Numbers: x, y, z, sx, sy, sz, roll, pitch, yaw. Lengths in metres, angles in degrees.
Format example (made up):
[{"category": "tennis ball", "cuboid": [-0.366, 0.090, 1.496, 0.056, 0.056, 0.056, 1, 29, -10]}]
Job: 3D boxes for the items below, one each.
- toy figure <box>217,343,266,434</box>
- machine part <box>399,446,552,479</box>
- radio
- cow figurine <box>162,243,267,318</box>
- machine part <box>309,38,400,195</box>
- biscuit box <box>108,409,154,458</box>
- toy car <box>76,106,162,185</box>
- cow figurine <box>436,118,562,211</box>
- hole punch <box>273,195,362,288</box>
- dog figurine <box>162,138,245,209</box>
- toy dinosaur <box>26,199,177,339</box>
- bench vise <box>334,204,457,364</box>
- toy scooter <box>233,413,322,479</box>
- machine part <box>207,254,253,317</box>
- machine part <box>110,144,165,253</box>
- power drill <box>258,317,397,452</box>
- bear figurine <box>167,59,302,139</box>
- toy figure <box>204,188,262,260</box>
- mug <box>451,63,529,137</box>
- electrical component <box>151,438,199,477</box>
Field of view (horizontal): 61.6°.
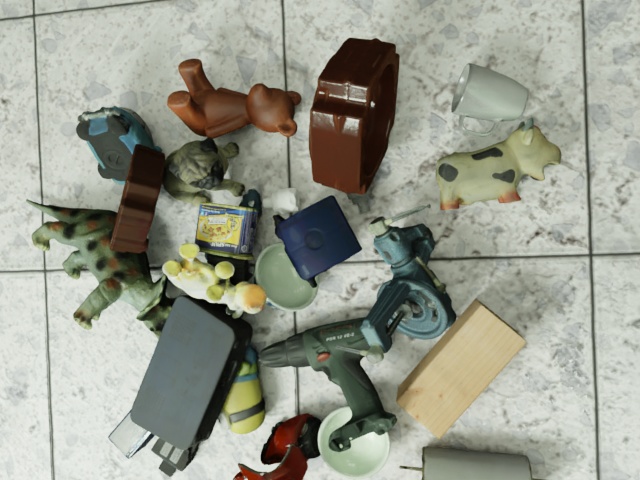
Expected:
[{"category": "toy figure", "cuboid": [-0.142, 0.250, 0.948, 0.089, 0.082, 0.180, 0, 89, 13]}, {"category": "machine part", "cuboid": [0.253, 0.384, 0.880, 0.243, 0.079, 0.079, 0, 91, 10]}, {"category": "radio", "cuboid": [-0.211, 0.217, 0.892, 0.131, 0.073, 0.229, 24, 95, 20]}, {"category": "cow figurine", "cuboid": [-0.165, 0.078, 0.868, 0.167, 0.098, 0.068, 28, 65, 6]}, {"category": "machine part", "cuboid": [0.054, -0.189, 0.828, 0.087, 0.201, 0.201, 13, 48, 16]}, {"category": "biscuit box", "cuboid": [-0.296, 0.301, 0.985, 0.059, 0.063, 0.202, 42, 97, 8]}, {"category": "toy car", "cuboid": [-0.354, -0.180, 0.963, 0.109, 0.161, 0.103, -8, 46, 14]}, {"category": "cow figurine", "cuboid": [0.284, -0.120, 0.865, 0.195, 0.085, 0.127, -9, 96, 11]}, {"category": "hole punch", "cuboid": [-0.002, -0.003, 0.894, 0.116, 0.092, 0.142, -28, 90, -14]}, {"category": "dog figurine", "cuboid": [-0.227, -0.118, 0.901, 0.172, 0.190, 0.121, -20, 87, 12]}, {"category": "toy dinosaur", "cuboid": [-0.382, 0.026, 0.975, 0.192, 0.131, 0.405, -35, 77, -9]}, {"category": "bench vise", "cuboid": [0.123, 0.083, 0.832, 0.129, 0.240, 0.223, -6, 120, 41]}, {"category": "toy scooter", "cuboid": [-0.074, 0.373, 0.909, 0.135, 0.184, 0.075, -9, 122, 30]}, {"category": "machine part", "cuboid": [-0.160, 0.088, 0.940, 0.084, 0.039, 0.138, 6, 121, -1]}, {"category": "machine part", "cuboid": [-0.300, -0.066, 0.887, 0.056, 0.179, 0.179, 13, 94, -22]}, {"category": "power drill", "cuboid": [0.023, 0.233, 0.884, 0.232, 0.085, 0.207, -21, 46, 2]}, {"category": "bear figurine", "cuboid": [-0.138, -0.234, 0.915, 0.196, 0.131, 0.120, -1, 59, 17]}, {"category": "toy figure", "cuboid": [-0.148, -0.021, 0.954, 0.064, 0.057, 0.154, 42, 101, 30]}, {"category": "mug", "cuboid": [0.273, -0.219, 0.863, 0.107, 0.081, 0.109, 13, 82, 1]}, {"category": "electrical component", "cuboid": [-0.268, 0.385, 0.989, 0.075, 0.047, 0.119, 34, 95, 9]}]
